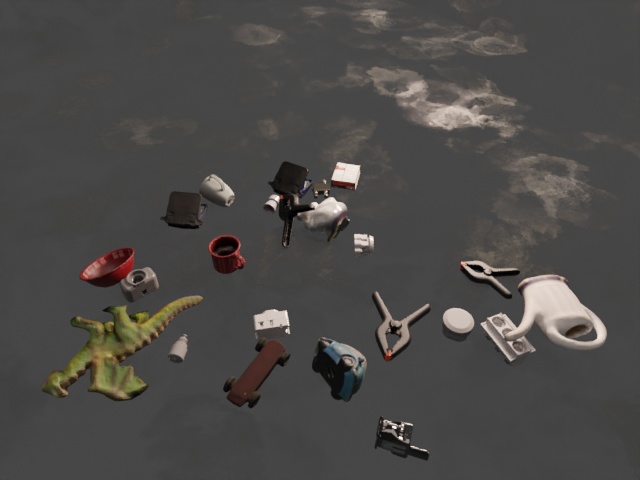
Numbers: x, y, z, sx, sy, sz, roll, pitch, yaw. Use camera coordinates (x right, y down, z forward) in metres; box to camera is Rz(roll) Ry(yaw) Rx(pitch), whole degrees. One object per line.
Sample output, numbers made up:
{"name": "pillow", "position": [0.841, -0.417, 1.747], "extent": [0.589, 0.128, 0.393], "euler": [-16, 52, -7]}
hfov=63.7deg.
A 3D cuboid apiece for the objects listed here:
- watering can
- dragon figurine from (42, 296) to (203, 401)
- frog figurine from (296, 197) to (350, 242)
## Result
{"name": "watering can", "position": [0.595, 0.190, 1.355], "extent": [0.347, 0.102, 0.230], "euler": [7, 41, -20]}
{"name": "dragon figurine", "position": [-0.479, 0.282, 1.278], "extent": [0.411, 0.119, 0.248], "euler": [-14, 57, -10]}
{"name": "frog figurine", "position": [0.005, -0.083, 1.653], "extent": [0.160, 0.120, 0.139], "euler": [33, 70, 15]}
